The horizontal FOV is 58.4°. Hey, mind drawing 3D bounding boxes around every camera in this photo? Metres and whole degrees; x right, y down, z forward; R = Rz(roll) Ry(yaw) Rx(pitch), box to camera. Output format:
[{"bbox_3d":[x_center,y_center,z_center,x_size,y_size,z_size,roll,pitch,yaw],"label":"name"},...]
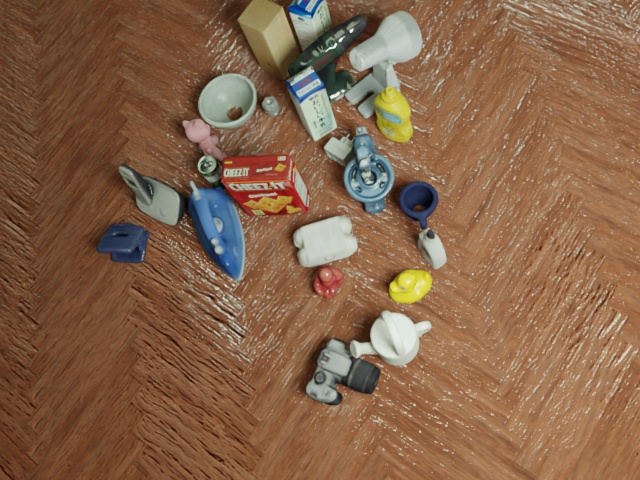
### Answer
[{"bbox_3d":[0.055,0.304,1.270,0.136,0.101,0.143,20,76,18],"label":"camera"}]

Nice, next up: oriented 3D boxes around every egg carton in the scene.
[{"bbox_3d":[0.013,0.005,1.401,0.150,0.069,0.107,-18,68,5],"label":"egg carton"}]

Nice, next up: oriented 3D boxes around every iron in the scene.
[{"bbox_3d":[-0.262,-0.026,1.430,0.118,0.142,0.258,-26,68,2],"label":"iron"}]

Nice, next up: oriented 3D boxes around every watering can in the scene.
[{"bbox_3d":[0.153,0.213,1.232,0.173,0.194,0.100,-41,68,-4],"label":"watering can"}]

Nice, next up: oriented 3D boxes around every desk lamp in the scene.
[{"bbox_3d":[0.156,-0.448,1.455,0.203,0.214,0.117,-39,68,-4],"label":"desk lamp"}]

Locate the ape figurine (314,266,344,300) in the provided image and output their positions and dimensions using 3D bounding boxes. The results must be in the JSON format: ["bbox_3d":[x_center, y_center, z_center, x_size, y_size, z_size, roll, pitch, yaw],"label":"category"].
[{"bbox_3d":[0.017,0.092,1.357,0.077,0.092,0.076,-18,68,5],"label":"ape figurine"}]

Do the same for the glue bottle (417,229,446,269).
[{"bbox_3d":[0.251,0.009,1.295,0.037,0.173,0.078,-37,68,-3],"label":"glue bottle"}]

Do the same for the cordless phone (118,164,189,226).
[{"bbox_3d":[-0.434,-0.122,1.475,0.147,0.185,0.094,22,77,18],"label":"cordless phone"}]

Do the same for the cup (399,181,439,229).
[{"bbox_3d":[0.240,-0.070,1.368,0.091,0.095,0.117,-12,69,7],"label":"cup"}]

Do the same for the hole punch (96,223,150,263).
[{"bbox_3d":[-0.516,0.002,1.499,0.108,0.091,0.101,1,71,12],"label":"hole punch"}]

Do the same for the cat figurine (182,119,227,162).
[{"bbox_3d":[-0.315,-0.272,1.540,0.067,0.118,0.127,-31,68,0],"label":"cat figurine"}]

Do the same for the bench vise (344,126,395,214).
[{"bbox_3d":[0.098,-0.186,1.370,0.121,0.220,0.207,-27,68,1],"label":"bench vise"}]

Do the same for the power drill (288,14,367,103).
[{"bbox_3d":[0.032,-0.459,1.486,0.229,0.209,0.075,-32,67,-1],"label":"power drill"}]

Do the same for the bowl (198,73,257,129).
[{"bbox_3d":[-0.246,-0.371,1.585,0.167,0.075,0.167,-4,70,10],"label":"bowl"}]

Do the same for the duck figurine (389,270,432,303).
[{"bbox_3d":[0.206,0.099,1.319,0.104,0.086,0.077,-23,68,3],"label":"duck figurine"}]
